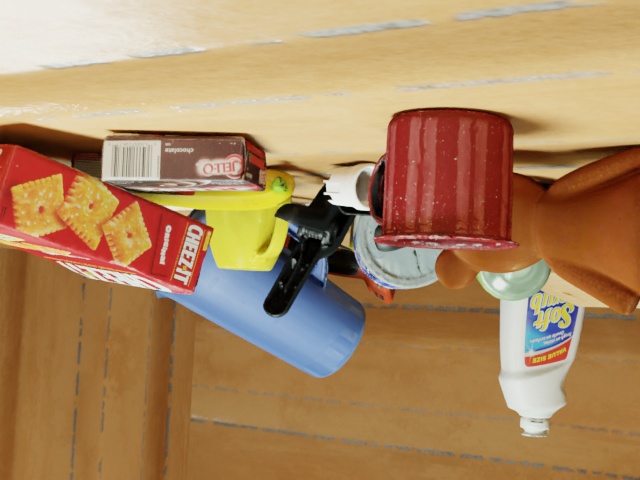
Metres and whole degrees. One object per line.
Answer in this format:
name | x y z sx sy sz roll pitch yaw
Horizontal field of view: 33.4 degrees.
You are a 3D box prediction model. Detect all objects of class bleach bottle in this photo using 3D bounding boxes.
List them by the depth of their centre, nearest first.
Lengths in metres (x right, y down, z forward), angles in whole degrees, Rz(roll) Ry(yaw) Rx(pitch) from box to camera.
bleach bottle | 0.246 0.086 1.159 0.102 0.251 0.068 4 177 -17

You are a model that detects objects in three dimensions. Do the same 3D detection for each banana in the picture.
banana | -0.094 -0.051 1.001 0.198 0.037 0.069 0 163 35

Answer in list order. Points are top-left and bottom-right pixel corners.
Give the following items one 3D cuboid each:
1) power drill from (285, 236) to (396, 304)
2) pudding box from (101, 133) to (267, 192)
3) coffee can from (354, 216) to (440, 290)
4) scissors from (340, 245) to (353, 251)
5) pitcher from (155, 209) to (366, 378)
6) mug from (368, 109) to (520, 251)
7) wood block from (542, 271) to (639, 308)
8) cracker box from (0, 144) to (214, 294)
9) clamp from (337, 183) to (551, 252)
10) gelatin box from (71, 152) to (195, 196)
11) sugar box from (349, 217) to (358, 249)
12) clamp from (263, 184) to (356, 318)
power drill | 0.008 0.034 1.391 0.188 0.057 0.184 12 169 8
pudding box | -0.104 -0.058 0.837 0.113 0.039 0.090 3 177 8
coffee can | 0.087 0.000 1.101 0.103 0.103 0.140 3 177 1
scissors | -0.019 -0.016 1.385 0.201 0.016 0.096 16 165 -27
pitcher | -0.059 0.056 1.264 0.242 0.145 0.149 34 162 -22
mug | 0.075 -0.037 0.696 0.093 0.081 0.117 6 175 -37
wood block | 0.267 0.009 1.023 0.090 0.090 0.206 23 174 -7
cracker box | -0.225 -0.018 0.909 0.164 0.072 0.213 8 168 42
clamp | 0.125 -0.025 0.952 0.210 0.036 0.164 -4 -164 -3
gelatin box | -0.166 -0.059 0.953 0.089 0.030 0.073 4 178 23
sugar box | 0.087 -0.009 1.404 0.093 0.048 0.176 5 178 1
clamp | -0.007 0.001 1.041 0.039 0.120 0.171 28 -152 18
